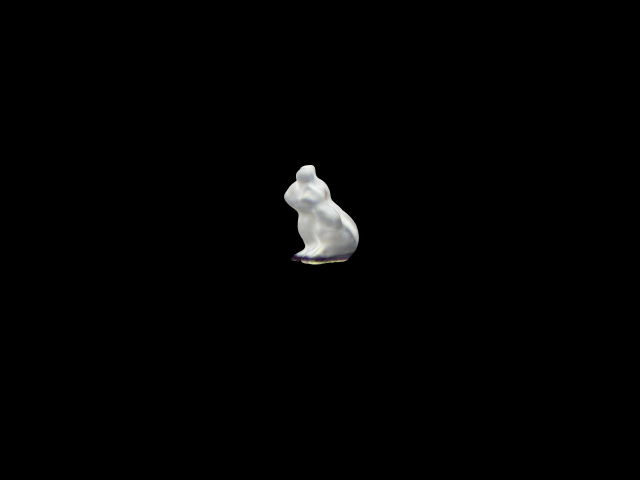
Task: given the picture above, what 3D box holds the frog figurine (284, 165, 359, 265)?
[{"bbox_3d":[0.003,-0.043,0.850,0.123,0.159,0.137,0,1,0],"label":"frog figurine"}]
